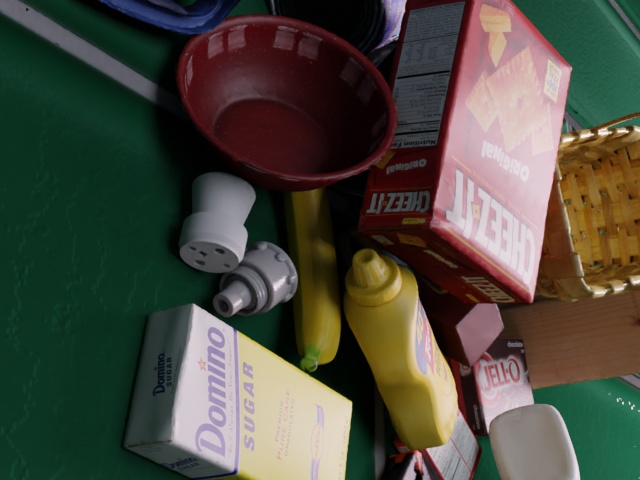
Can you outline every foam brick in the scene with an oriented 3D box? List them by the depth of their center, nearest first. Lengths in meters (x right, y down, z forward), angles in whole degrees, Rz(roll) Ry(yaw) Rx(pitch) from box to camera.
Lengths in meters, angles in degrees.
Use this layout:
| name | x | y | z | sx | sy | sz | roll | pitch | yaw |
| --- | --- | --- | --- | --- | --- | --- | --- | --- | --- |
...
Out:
| name | x | y | z | sx | sy | sz | roll | pitch | yaw |
| --- | --- | --- | --- | --- | --- | --- | --- | --- | --- |
| foam brick | 0.109 | 0.063 | 0.916 | 0.051 | 0.078 | 0.053 | -42 | 132 | -23 |

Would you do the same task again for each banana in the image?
| name | x | y | z | sx | sy | sz | roll | pitch | yaw |
| --- | --- | --- | --- | --- | --- | --- | --- | --- | --- |
| banana | -0.005 | 0.012 | 0.803 | 0.070 | 0.037 | 0.198 | 94 | -9 | -66 |

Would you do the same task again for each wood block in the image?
| name | x | y | z | sx | sy | sz | roll | pitch | yaw |
| --- | --- | --- | --- | --- | --- | --- | --- | --- | --- |
| wood block | 0.285 | 0.086 | 1.075 | 0.090 | 0.206 | 0.091 | -21 | 95 | -56 |

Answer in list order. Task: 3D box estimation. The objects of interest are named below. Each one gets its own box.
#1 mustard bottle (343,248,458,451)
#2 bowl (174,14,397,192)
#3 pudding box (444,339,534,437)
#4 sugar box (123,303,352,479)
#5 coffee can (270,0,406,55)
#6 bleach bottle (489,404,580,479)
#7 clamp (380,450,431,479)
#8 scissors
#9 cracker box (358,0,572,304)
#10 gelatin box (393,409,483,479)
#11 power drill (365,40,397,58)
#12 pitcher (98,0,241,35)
| name | x | y | z | sx | sy | sz | roll | pitch | yaw |
| --- | --- | --- | --- | --- | --- | --- | --- | --- | --- |
| mustard bottle | 0.059 | 0.075 | 0.827 | 0.191 | 0.058 | 0.096 | 65 | 19 | -44 |
| bowl | -0.029 | -0.088 | 0.766 | 0.162 | 0.055 | 0.162 | 10 | 51 | -13 |
| pudding box | 0.163 | 0.141 | 1.022 | 0.113 | 0.039 | 0.090 | 8 | 71 | -55 |
| sugar box | -0.047 | 0.120 | 0.705 | 0.176 | 0.048 | 0.093 | 39 | 47 | -44 |
| coffee can | 0.035 | -0.213 | 0.911 | 0.140 | 0.103 | 0.103 | -37 | 108 | -56 |
| bleach bottle | 0.216 | 0.272 | 0.996 | 0.102 | 0.068 | 0.251 | -98 | 171 | -52 |
| clamp | 0.077 | 0.256 | 0.844 | 0.120 | 0.039 | 0.171 | 44 | 44 | -42 |
| scissors | 0.076 | 0.019 | 0.961 | 0.201 | 0.016 | 0.096 | 30 | 53 | -48 |
| cracker box | 0.120 | -0.076 | 0.828 | 0.164 | 0.072 | 0.213 | 32 | 64 | -46 |
| gelatin box | 0.102 | 0.179 | 0.923 | 0.089 | 0.030 | 0.073 | 59 | 37 | -24 |
| power drill | 0.109 | -0.103 | 1.022 | 0.184 | 0.057 | 0.187 | -17 | 93 | -51 |
| pitcher | -0.116 | -0.238 | 0.670 | 0.242 | 0.145 | 0.149 | 8 | 66 | -46 |
